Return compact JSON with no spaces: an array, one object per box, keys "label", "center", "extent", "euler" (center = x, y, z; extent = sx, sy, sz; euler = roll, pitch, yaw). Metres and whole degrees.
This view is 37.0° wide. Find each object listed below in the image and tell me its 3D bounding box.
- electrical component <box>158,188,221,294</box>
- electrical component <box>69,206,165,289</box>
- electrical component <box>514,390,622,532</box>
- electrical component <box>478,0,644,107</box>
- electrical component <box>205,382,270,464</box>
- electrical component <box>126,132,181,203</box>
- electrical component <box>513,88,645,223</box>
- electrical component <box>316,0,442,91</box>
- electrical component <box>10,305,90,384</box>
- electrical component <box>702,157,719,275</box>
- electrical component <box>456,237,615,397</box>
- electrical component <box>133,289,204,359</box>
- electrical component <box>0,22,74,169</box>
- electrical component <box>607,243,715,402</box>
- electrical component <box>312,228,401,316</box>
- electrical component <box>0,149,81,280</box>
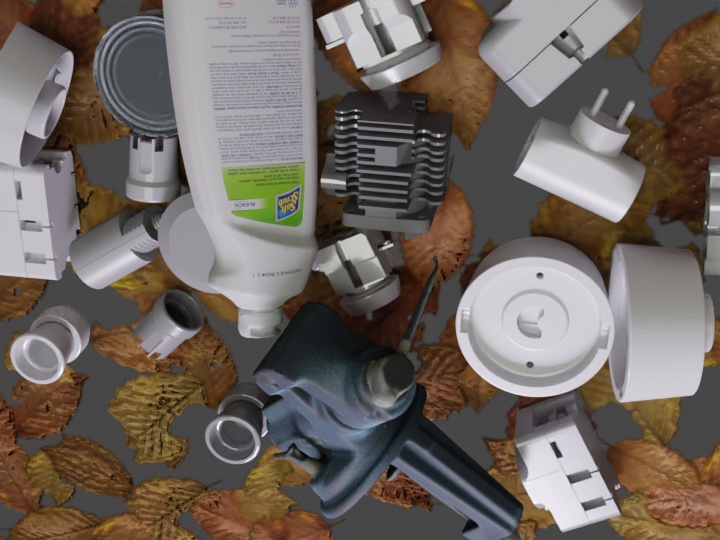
[{"label":"electrical component","center":[-0.103,-0.027,0.790],"extent":[0.080,0.051,0.080],"euler":[4,115,9]},{"label":"electrical component","center":[-0.174,-0.022,0.812],"extent":[0.081,0.043,0.043],"euler":[-27,106,21]},{"label":"electrical component","center":[0.154,0.147,0.817],"extent":[0.056,0.050,0.089],"euler":[-23,108,20]},{"label":"electrical component","center":[0.123,-0.159,0.682],"extent":[0.059,0.053,0.095],"euler":[44,115,-10]},{"label":"electrical component","center":[-0.094,0.120,0.854],"extent":[0.045,0.055,0.045],"euler":[4,115,9]},{"label":"electrical component","center":[-0.151,-0.076,0.785],"extent":[0.040,0.040,0.046],"euler":[7,109,8]},{"label":"electrical component","center":[0.154,-0.082,0.717],"extent":[0.077,0.043,0.079],"euler":[25,116,0]},{"label":"electrical component","center":[0.019,-0.154,0.704],"extent":[0.078,0.058,0.057],"euler":[-20,106,19]},{"label":"electrical component","center":[-0.245,0.058,0.856],"extent":[0.045,0.055,0.045],"euler":[4,115,10]},{"label":"electrical component","center":[0.258,-0.035,0.710],"extent":[0.057,0.058,0.078],"euler":[2,114,14]},{"label":"electrical component","center":[0.125,0.028,0.763],"extent":[0.108,0.060,0.108],"euler":[5,115,10]},{"label":"electrical component","center":[-0.151,0.043,0.840],"extent":[0.040,0.040,0.046],"euler":[43,121,-9]},{"label":"electrical component","center":[-0.244,-0.122,0.752],"extent":[0.064,0.099,0.099],"euler":[23,117,-6]},{"label":"electrical component","center":[0.205,0.035,0.727],"extent":[0.060,0.108,0.108],"euler":[0,114,5]},{"label":"electrical component","center":[0.000,0.000,0.786],"extent":[0.066,0.048,0.055],"euler":[-22,101,20]},{"label":"electrical component","center":[-0.250,-0.043,0.813],"extent":[0.056,0.050,0.089],"euler":[5,115,9]}]
